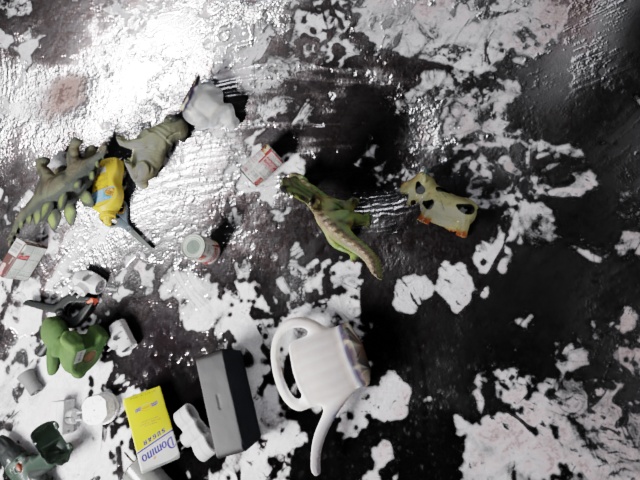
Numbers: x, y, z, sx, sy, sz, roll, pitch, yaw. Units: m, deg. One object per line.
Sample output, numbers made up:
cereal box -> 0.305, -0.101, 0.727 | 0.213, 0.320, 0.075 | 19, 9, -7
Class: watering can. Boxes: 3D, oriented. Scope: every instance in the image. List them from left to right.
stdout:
watering can -> 0.015, 0.337, 1.196 | 0.224, 0.103, 0.352 | -22, 74, 6

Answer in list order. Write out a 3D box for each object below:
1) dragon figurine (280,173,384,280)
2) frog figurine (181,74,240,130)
dragon figurine -> 0.004, -0.060, 1.194 | 0.241, 0.417, 0.121 | 28, 104, -23
frog figurine -> -0.299, -0.362, 1.432 | 0.158, 0.121, 0.140 | 28, 55, -23
